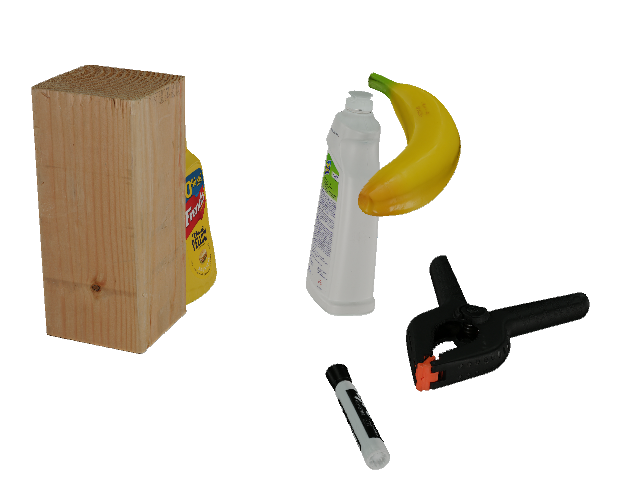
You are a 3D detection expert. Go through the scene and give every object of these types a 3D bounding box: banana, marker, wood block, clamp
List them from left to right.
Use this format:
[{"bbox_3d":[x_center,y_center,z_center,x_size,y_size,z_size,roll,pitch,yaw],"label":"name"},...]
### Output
[{"bbox_3d":[-0.165,-0.027,0.853,0.091,0.206,0.090,9,23,15],"label":"wood block"},{"bbox_3d":[0.027,0.134,0.837,0.020,0.020,0.121,0,27,-16],"label":"marker"},{"bbox_3d":[0.063,-0.063,0.742,0.069,0.037,0.197,4,30,2],"label":"banana"},{"bbox_3d":[0.133,0.075,0.996,0.165,0.036,0.209,19,32,34],"label":"clamp"}]

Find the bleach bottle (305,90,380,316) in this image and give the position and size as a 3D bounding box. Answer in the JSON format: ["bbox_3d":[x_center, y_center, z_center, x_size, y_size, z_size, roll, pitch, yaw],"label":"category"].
[{"bbox_3d":[0.035,-0.046,1.238,0.068,0.251,0.103,-2,22,-22],"label":"bleach bottle"}]

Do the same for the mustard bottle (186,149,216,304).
[{"bbox_3d":[-0.152,-0.034,1.117,0.058,0.192,0.096,5,25,21],"label":"mustard bottle"}]
